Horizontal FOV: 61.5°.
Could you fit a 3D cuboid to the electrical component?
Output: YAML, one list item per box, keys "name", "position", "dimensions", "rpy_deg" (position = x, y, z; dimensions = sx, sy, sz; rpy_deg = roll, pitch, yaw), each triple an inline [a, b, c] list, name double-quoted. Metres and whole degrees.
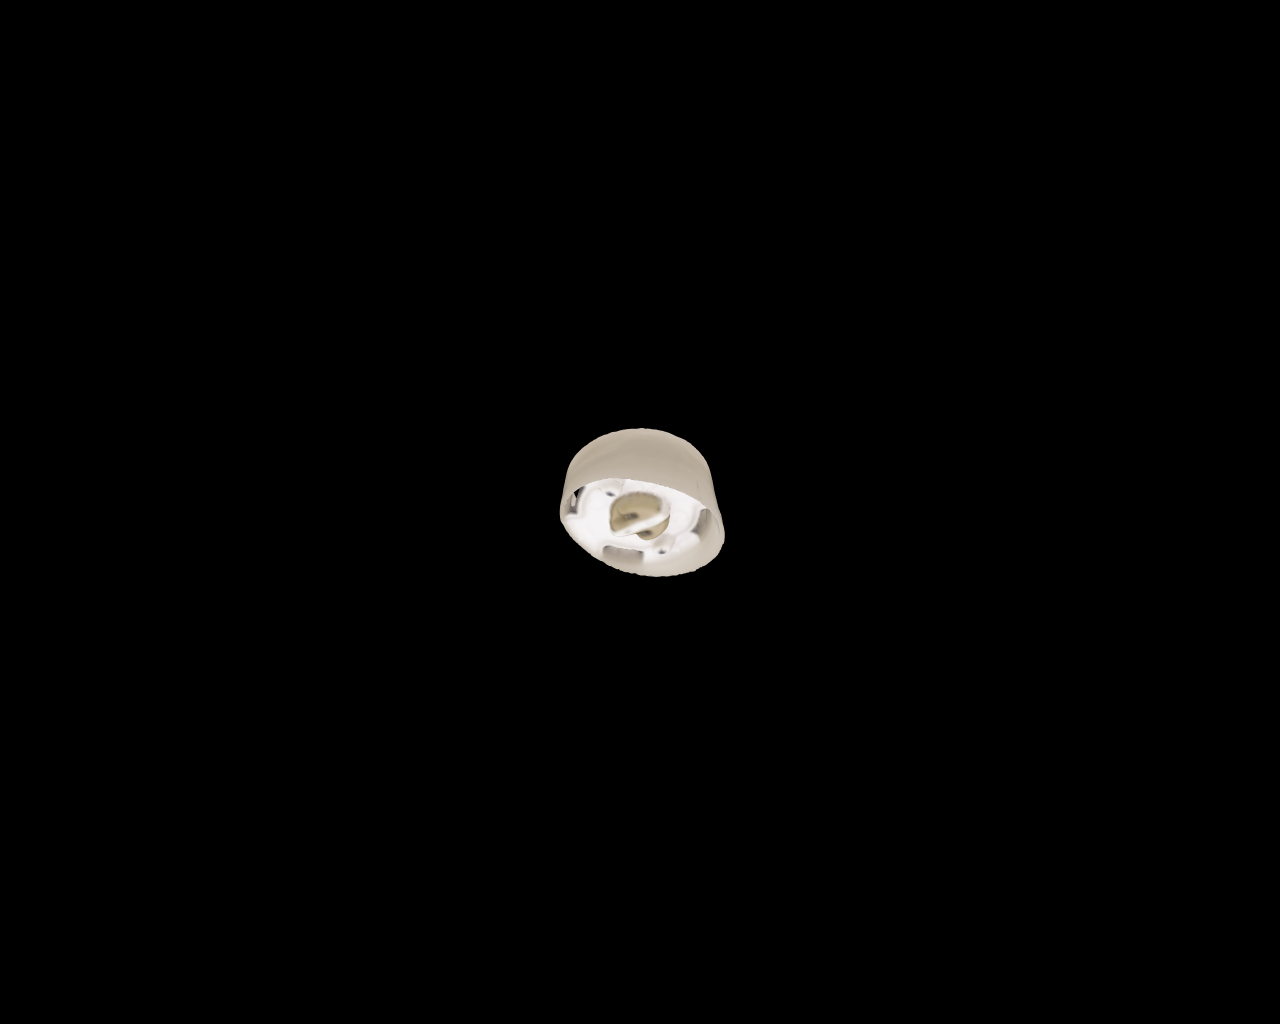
- name: "electrical component"
  position: [0.001, -0.003, 0.650]
  dimensions: [0.099, 0.064, 0.099]
  rpy_deg: [0, -43, 0]
